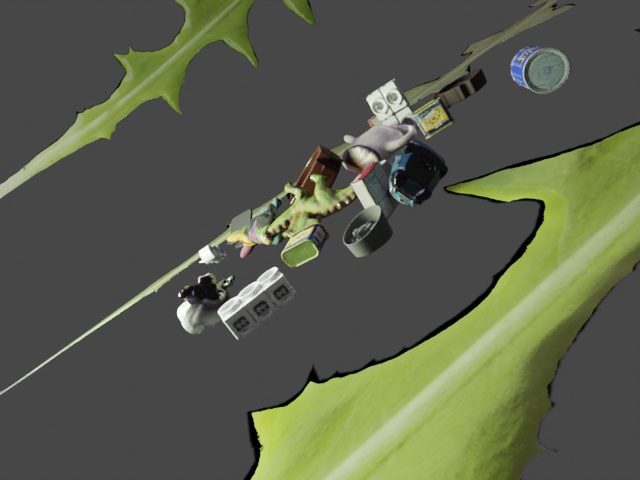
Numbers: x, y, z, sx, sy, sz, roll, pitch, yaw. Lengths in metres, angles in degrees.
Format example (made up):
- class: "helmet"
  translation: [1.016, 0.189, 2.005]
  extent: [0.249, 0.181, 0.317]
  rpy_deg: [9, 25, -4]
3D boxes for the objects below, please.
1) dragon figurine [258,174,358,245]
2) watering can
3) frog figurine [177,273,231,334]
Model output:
- class: "dragon figurine"
  translation: [0.004, -0.069, 1.378]
  extent: [0.408, 0.249, 0.120]
  rpy_deg: [-15, -50, 26]
- class: "watering can"
  translation: [0.152, -0.298, 1.661]
  extent: [0.347, 0.102, 0.228]
  rpy_deg: [2, 38, 50]
- class: "frog figurine"
  translation: [-0.285, 0.175, 1.245]
  extent: [0.122, 0.156, 0.140]
  rpy_deg: [19, 36, -1]
